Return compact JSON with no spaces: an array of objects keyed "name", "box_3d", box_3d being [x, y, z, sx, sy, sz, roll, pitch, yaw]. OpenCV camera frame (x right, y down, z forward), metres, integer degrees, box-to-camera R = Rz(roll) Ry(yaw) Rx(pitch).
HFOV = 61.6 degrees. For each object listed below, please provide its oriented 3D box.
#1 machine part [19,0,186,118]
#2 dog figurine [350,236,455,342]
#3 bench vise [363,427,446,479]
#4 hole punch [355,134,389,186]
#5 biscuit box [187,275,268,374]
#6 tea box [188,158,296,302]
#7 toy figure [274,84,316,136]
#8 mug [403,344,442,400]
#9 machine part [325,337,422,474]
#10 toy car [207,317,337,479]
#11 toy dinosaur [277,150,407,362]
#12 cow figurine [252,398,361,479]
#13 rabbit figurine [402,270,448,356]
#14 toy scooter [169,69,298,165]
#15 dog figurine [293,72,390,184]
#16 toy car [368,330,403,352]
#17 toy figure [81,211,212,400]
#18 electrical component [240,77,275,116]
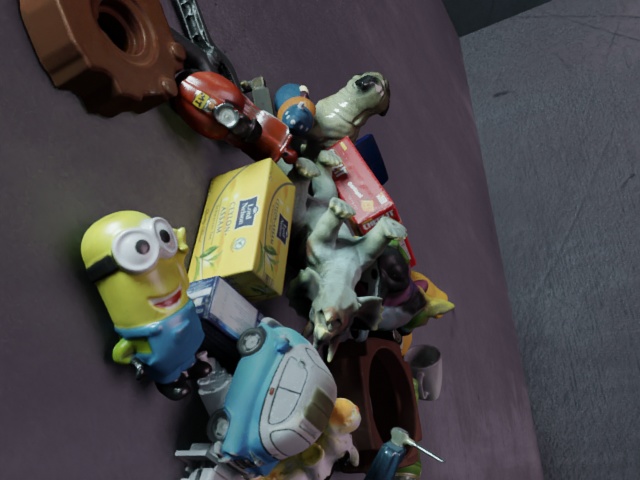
[{"name":"machine part","box_3d":[-0.222,-0.218,0.568,0.179,0.056,0.179,37,44,-49]},{"name":"dog figurine","box_3d":[0.130,0.076,0.862,0.219,0.109,0.191,-2,120,-38]},{"name":"bench vise","box_3d":[0.056,0.360,0.693,0.240,0.129,0.223,-65,153,-6]},{"name":"hole punch","box_3d":[0.070,-0.140,1.068,0.116,0.092,0.142,-53,127,-54]},{"name":"biscuit box","box_3d":[-0.090,0.122,0.642,0.202,0.063,0.059,51,35,-41]},{"name":"tea box","box_3d":[-0.093,-0.009,0.665,0.068,0.098,0.170,48,35,-43]},{"name":"toy figure","box_3d":[-0.037,-0.196,0.816,0.155,0.058,0.064,-106,-154,-56]},{"name":"mug","box_3d":[0.228,0.298,1.155,0.109,0.081,0.107,-66,144,-59]},{"name":"machine part","box_3d":[0.083,0.265,0.871,0.201,0.087,0.201,25,53,-57]},{"name":"toy car","box_3d":[-0.038,0.164,0.559,0.109,0.103,0.162,56,43,-36]},{"name":"toy dinosaur","box_3d":[-0.008,-0.006,0.779,0.131,0.192,0.405,13,30,-32]},{"name":"cow figurine","box_3d":[-0.011,0.265,0.629,0.068,0.167,0.098,38,-20,52]},{"name":"rabbit figurine","box_3d":[0.167,0.148,1.084,0.162,0.122,0.173,50,55,-37]},{"name":"toy scooter","box_3d":[-0.099,-0.146,0.690,0.135,0.075,0.183,38,8,26]},{"name":"dog figurine","box_3d":[0.048,-0.183,0.927,0.172,0.191,0.121,56,32,-37]},{"name":"toy car","box_3d":[0.104,0.124,1.008,0.056,0.074,0.201,4,73,-62]},{"name":"toy figure","box_3d":[-0.165,0.061,0.510,0.082,0.089,0.180,-70,149,-70]},{"name":"electrical component","box_3d":[-0.094,-0.202,0.827,0.078,0.045,0.102,143,-64,-87]}]
